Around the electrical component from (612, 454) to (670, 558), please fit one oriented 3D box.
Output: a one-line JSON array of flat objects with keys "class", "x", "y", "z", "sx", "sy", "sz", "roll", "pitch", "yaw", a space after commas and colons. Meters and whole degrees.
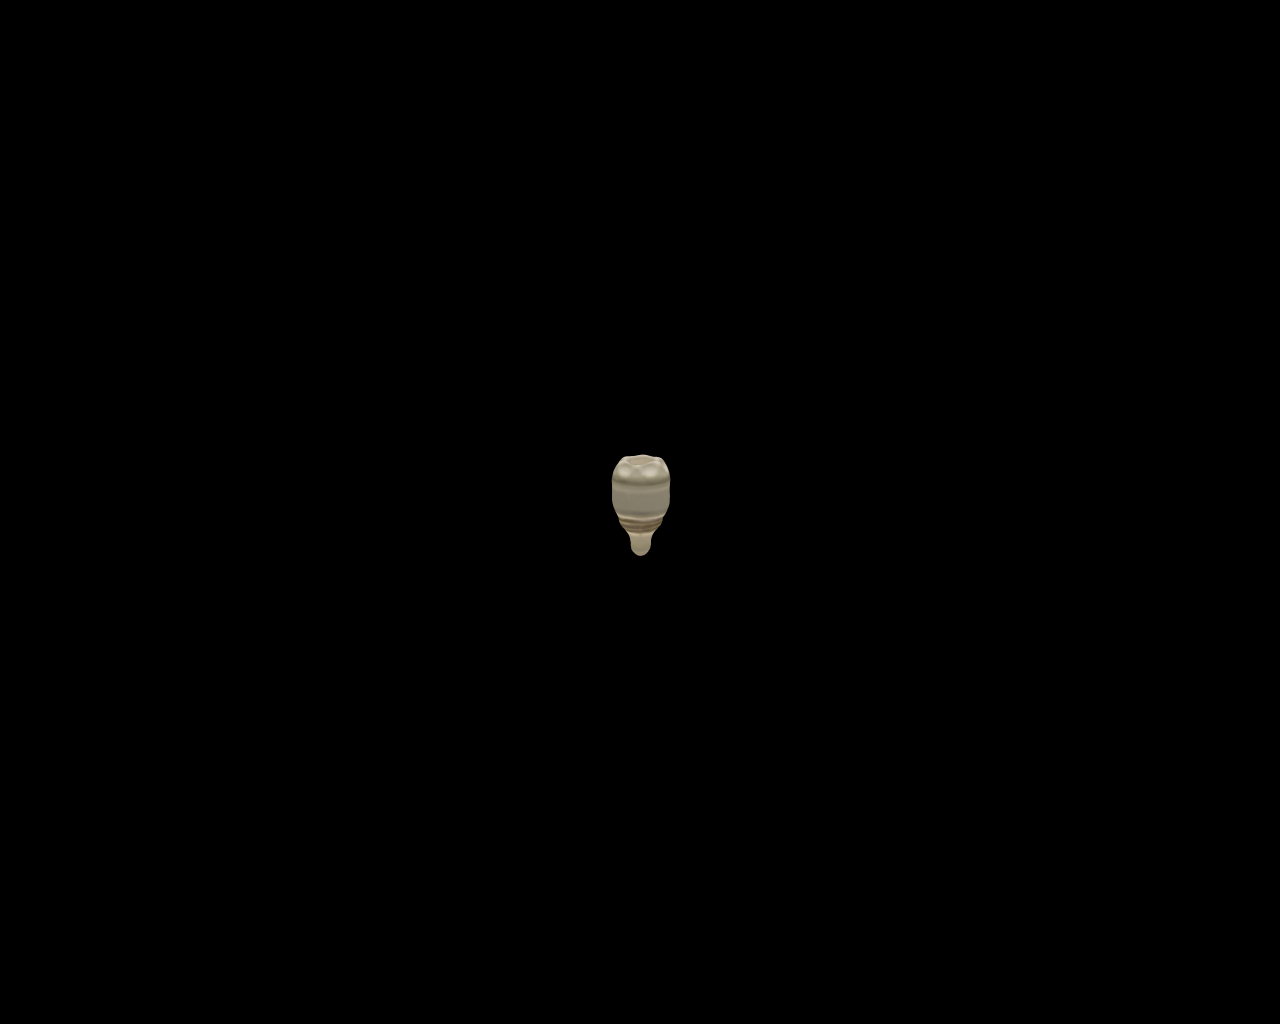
[{"class": "electrical component", "x": 0.001, "y": -0.003, "z": 0.650, "sx": 0.035, "sy": 0.061, "sz": 0.035, "roll": 0, "pitch": 15, "yaw": 0}]
